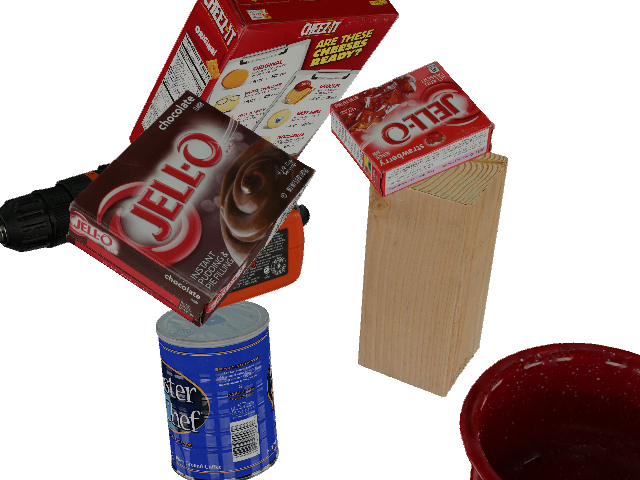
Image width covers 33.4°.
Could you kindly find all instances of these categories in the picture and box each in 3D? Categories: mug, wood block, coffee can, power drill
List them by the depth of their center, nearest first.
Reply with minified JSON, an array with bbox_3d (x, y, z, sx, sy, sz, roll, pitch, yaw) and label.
[{"bbox_3d":[0.108,0.099,0.390,0.117,0.081,0.093,5,36,9],"label":"mug"},{"bbox_3d":[-0.117,-0.010,0.759,0.184,0.057,0.188,-19,31,-34],"label":"power drill"},{"bbox_3d":[0.096,0.022,0.940,0.091,0.206,0.090,19,38,23],"label":"wood block"},{"bbox_3d":[-0.094,0.137,0.985,0.103,0.140,0.103,-3,17,1],"label":"coffee can"}]

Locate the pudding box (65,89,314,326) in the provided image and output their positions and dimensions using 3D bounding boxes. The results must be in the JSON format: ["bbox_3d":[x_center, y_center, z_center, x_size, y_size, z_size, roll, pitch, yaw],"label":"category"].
[{"bbox_3d":[-0.070,-0.020,0.585,0.090,0.113,0.039,33,-41,5],"label":"pudding box"}]

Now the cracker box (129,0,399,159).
[{"bbox_3d":[-0.056,-0.142,0.933,0.163,0.072,0.214,-14,-26,-38],"label":"cracker box"}]

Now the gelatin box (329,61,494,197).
[{"bbox_3d":[0.062,-0.077,0.726,0.089,0.073,0.030,-24,-36,-14],"label":"gelatin box"}]

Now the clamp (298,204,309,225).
[{"bbox_3d":[-0.074,0.008,1.226,0.120,0.039,0.171,-5,42,6],"label":"clamp"}]
